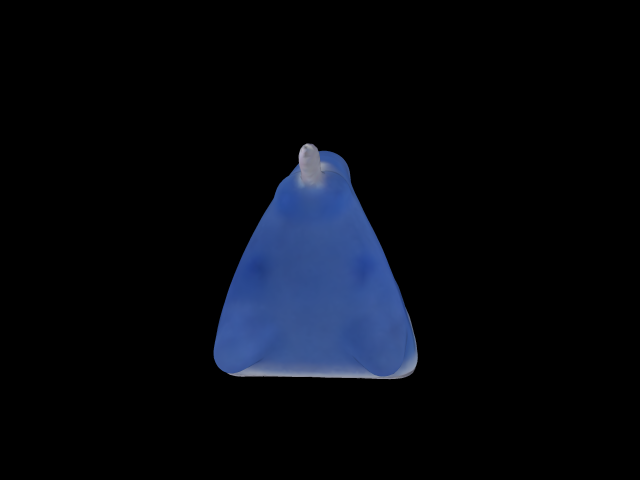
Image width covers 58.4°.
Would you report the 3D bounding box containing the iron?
[{"bbox_3d":[0.004,0.001,0.400,0.118,0.141,0.258,1,11,4],"label":"iron"}]
